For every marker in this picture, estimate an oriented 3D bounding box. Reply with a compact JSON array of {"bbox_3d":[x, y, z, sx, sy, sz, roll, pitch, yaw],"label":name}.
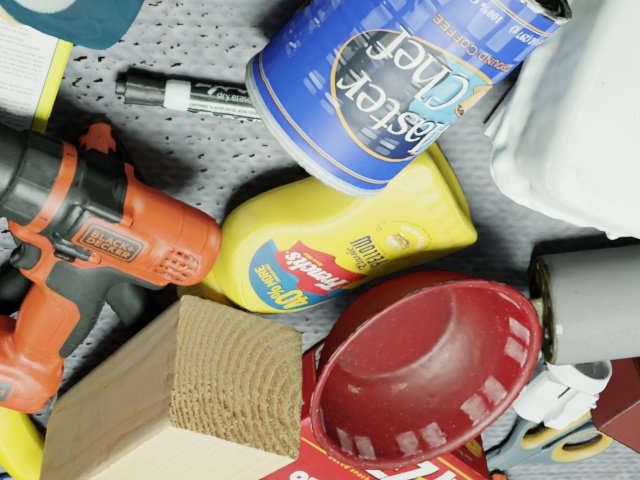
[{"bbox_3d":[-0.058,-0.081,0.622,0.121,0.020,0.020,7,131,-12],"label":"marker"}]

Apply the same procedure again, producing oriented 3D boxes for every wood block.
[{"bbox_3d":[-0.105,0.125,0.716,0.090,0.090,0.206,20,144,-28],"label":"wood block"}]

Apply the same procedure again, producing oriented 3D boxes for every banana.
[{"bbox_3d":[-0.202,0.170,0.825,0.070,0.037,0.197,-43,126,7],"label":"banana"}]

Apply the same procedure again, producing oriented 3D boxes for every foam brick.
[{"bbox_3d":[0.246,0.126,0.814,0.078,0.053,0.051,31,123,-28],"label":"foam brick"}]

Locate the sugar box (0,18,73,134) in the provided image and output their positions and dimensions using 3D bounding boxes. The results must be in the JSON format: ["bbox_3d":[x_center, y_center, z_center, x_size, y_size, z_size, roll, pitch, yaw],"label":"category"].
[{"bbox_3d":[-0.164,-0.138,0.544,0.093,0.048,0.176,16,124,-20],"label":"sugar box"}]

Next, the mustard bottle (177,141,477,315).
[{"bbox_3d":[-0.004,0.001,0.674,0.192,0.058,0.096,-22,143,15],"label":"mustard bottle"}]

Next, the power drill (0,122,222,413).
[{"bbox_3d":[-0.177,0.018,0.619,0.184,0.057,0.188,26,127,-28],"label":"power drill"}]

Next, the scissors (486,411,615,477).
[{"bbox_3d":[0.161,0.187,0.886,0.096,0.016,0.202,21,131,-27],"label":"scissors"}]

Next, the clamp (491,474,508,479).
[{"bbox_3d":[0.130,0.258,0.928,0.120,0.039,0.172,12,139,-25],"label":"clamp"}]

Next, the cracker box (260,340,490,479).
[{"bbox_3d":[-0.002,0.182,0.828,0.214,0.072,0.164,-37,124,25],"label":"cracker box"}]

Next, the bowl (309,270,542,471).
[{"bbox_3d":[0.060,0.074,0.690,0.162,0.055,0.162,-14,131,-16],"label":"bowl"}]

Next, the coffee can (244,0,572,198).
[{"bbox_3d":[0.043,-0.104,0.555,0.102,0.103,0.140,31,122,-29],"label":"coffee can"}]

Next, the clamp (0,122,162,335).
[{"bbox_3d":[-0.164,0.013,0.684,0.164,0.036,0.210,3,135,-9],"label":"clamp"}]

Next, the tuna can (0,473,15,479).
[{"bbox_3d":[-0.245,0.228,0.871,0.086,0.034,0.086,-3,132,-3],"label":"tuna can"}]
